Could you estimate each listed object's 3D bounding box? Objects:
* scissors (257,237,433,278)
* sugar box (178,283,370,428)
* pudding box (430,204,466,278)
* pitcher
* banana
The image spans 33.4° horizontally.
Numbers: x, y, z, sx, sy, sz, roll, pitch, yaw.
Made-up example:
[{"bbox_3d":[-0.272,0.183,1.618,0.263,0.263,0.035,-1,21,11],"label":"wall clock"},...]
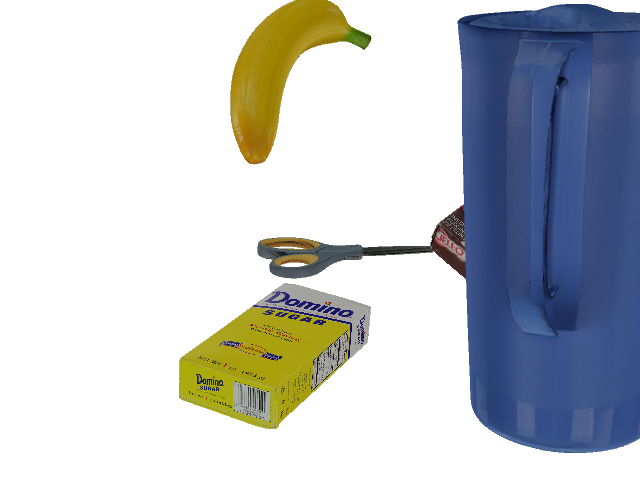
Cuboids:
[{"bbox_3d":[0.028,0.020,1.177,0.202,0.016,0.096,4,24,4],"label":"scissors"},{"bbox_3d":[-0.035,0.093,0.919,0.093,0.048,0.176,15,28,23],"label":"sugar box"},{"bbox_3d":[0.160,0.008,0.861,0.089,0.113,0.039,-36,-23,-30],"label":"pudding box"},{"bbox_3d":[0.137,-0.006,0.594,0.149,0.243,0.145,-7,17,-19],"label":"pitcher"},{"bbox_3d":[-0.023,-0.130,0.775,0.197,0.069,0.037,-53,0,-44],"label":"banana"}]
